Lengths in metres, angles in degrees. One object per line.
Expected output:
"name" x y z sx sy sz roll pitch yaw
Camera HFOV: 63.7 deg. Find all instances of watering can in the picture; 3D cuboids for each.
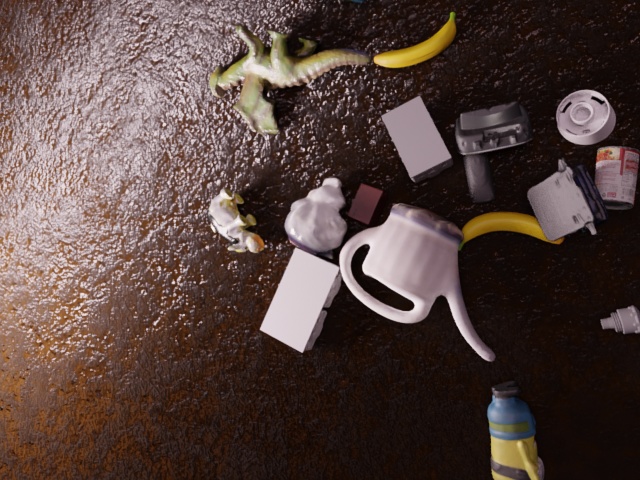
"watering can" 0.207 0.064 0.991 0.350 0.103 0.224 27 90 21

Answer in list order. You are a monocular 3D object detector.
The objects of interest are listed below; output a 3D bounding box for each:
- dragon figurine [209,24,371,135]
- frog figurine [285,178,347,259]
"dragon figurine" -0.099 -0.363 1.201 0.413 0.123 0.240 22 106 23
"frog figurine" 0.003 -0.054 1.080 0.139 0.122 0.158 33 105 41
